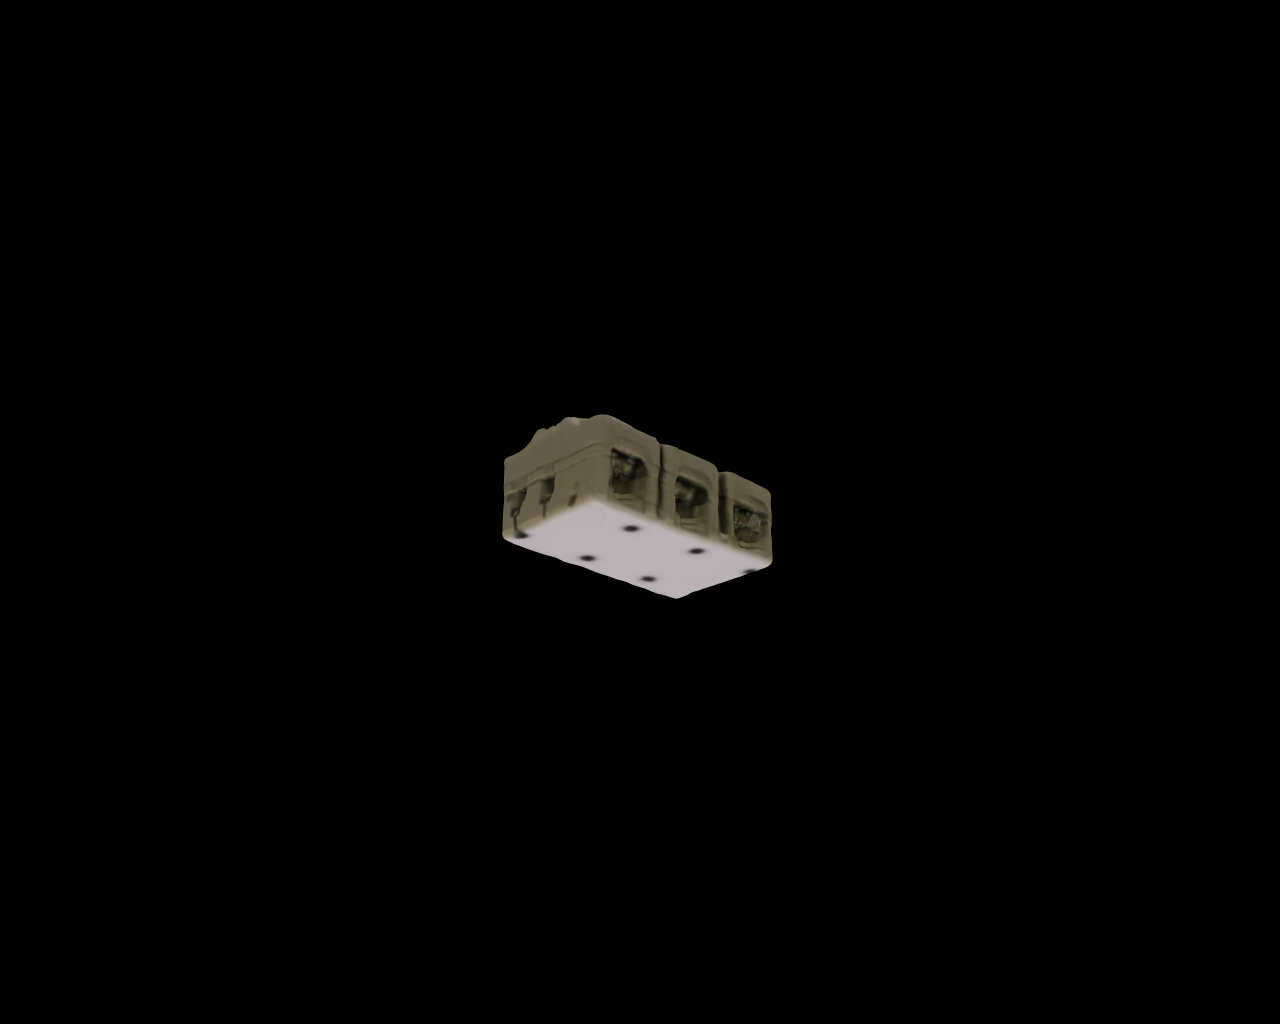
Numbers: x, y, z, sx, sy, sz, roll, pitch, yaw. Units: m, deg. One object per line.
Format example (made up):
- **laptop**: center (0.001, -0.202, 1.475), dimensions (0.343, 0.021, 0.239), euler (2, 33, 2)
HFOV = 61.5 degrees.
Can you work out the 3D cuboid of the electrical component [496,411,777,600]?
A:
- **electrical component**: center (0.001, -0.003, 0.650), dimensions (0.089, 0.062, 0.150), euler (-21, -31, 40)
